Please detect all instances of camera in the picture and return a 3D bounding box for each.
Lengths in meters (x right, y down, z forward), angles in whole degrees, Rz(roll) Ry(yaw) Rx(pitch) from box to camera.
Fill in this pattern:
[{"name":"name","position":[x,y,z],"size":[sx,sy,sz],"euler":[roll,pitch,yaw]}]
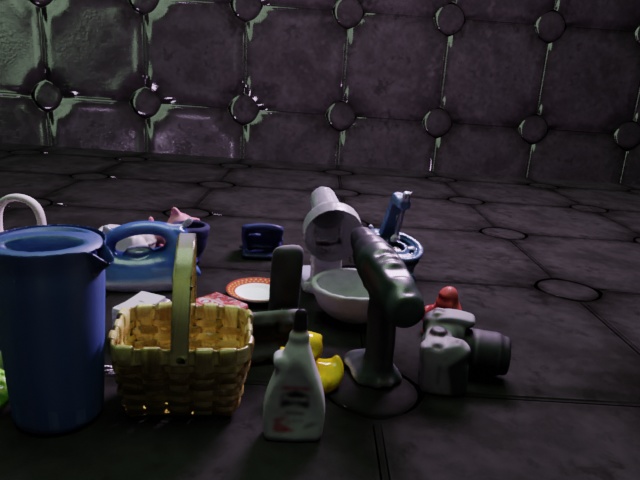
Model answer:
[{"name":"camera","position":[0.224,0.168,0.887],"size":[0.136,0.101,0.143],"euler":[7,16,11]}]

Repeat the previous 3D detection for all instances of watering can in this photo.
[{"name":"watering can","position":[-0.561,0.011,1.074],"size":[0.101,0.194,0.172],"euler":[-3,17,-23]}]

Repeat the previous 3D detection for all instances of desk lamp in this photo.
[{"name":"desk lamp","position":[0.011,0.004,1.201],"size":[0.118,0.213,0.203],"euler":[1,16,-11]}]

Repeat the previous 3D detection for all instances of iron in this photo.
[{"name":"iron","position":[-0.378,0.024,1.172],"size":[0.259,0.141,0.118],"euler":[-1,17,-18]}]

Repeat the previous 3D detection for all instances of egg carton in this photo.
[{"name":"egg carton","position":[-0.464,0.009,1.333],"size":[0.150,0.069,0.107],"euler":[5,16,5]}]

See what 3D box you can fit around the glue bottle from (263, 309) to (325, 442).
[{"name":"glue bottle","position":[-0.029,0.165,0.704],"size":[0.078,0.173,0.037],"euler":[2,16,-8]}]

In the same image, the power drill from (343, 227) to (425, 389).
[{"name":"power drill","position":[0.086,0.105,0.877],"size":[0.076,0.208,0.229],"euler":[-1,17,-17]}]

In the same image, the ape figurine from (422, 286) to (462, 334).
[{"name":"ape figurine","position":[0.228,0.128,1.042],"size":[0.076,0.092,0.077],"euler":[-7,19,-33]}]

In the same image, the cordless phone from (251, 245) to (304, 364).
[{"name":"cordless phone","position":[-0.091,0.096,0.909],"size":[0.148,0.185,0.094],"euler":[-4,18,-24]}]

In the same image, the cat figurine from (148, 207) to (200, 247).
[{"name":"cat figurine","position":[-0.360,-0.026,1.392],"size":[0.127,0.118,0.067],"euler":[7,16,11]}]

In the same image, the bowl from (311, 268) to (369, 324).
[{"name":"bowl","position":[0.065,0.114,1.085],"size":[0.167,0.075,0.167],"euler":[4,16,-1]}]

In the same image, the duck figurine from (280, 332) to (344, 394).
[{"name":"duck figurine","position":[-0.014,0.174,0.833],"size":[0.105,0.086,0.077],"euler":[-2,17,-20]}]

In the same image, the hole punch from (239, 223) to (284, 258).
[{"name":"hole punch","position":[-0.146,-0.007,1.427],"size":[0.109,0.091,0.101],"euler":[2,16,-7]}]

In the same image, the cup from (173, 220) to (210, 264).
[{"name":"cup","position":[-0.302,0.012,1.314],"size":[0.091,0.095,0.118],"euler":[4,16,1]}]

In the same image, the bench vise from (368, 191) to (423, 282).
[{"name":"bench vise","position":[0.146,-0.012,1.281],"size":[0.122,0.220,0.206],"euler":[-9,20,-38]}]
